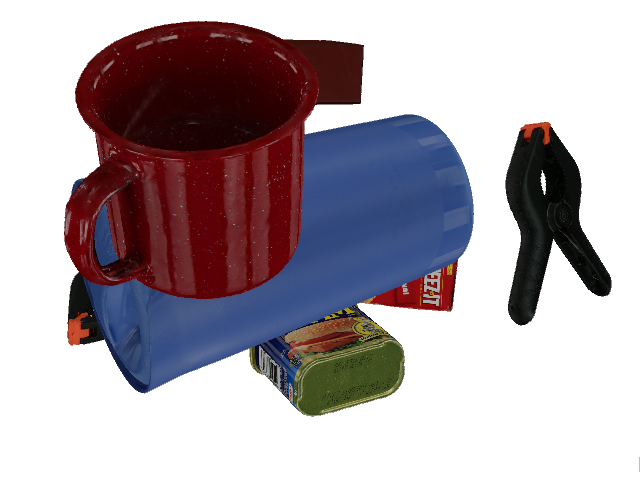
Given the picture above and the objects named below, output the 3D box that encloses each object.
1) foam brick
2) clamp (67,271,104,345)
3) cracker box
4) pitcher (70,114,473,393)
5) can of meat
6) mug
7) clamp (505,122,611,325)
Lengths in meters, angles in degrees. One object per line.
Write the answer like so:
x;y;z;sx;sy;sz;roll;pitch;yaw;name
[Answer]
-0.009;-0.142;0.900;0.078;0.051;0.053;-6;16;-35;foam brick
-0.181;0.032;1.030;0.165;0.036;0.209;26;37;23;clamp
0.041;0.017;1.148;0.214;0.072;0.164;5;15;8;cracker box
-0.032;-0.002;0.692;0.242;0.145;0.149;-17;41;-24;pitcher
0.006;0.092;0.857;0.101;0.057;0.084;-12;27;-25;can of meat
-0.055;-0.024;0.428;0.093;0.081;0.117;26;48;24;mug
0.191;-0.012;0.920;0.120;0.171;0.039;-26;11;-39;clamp
